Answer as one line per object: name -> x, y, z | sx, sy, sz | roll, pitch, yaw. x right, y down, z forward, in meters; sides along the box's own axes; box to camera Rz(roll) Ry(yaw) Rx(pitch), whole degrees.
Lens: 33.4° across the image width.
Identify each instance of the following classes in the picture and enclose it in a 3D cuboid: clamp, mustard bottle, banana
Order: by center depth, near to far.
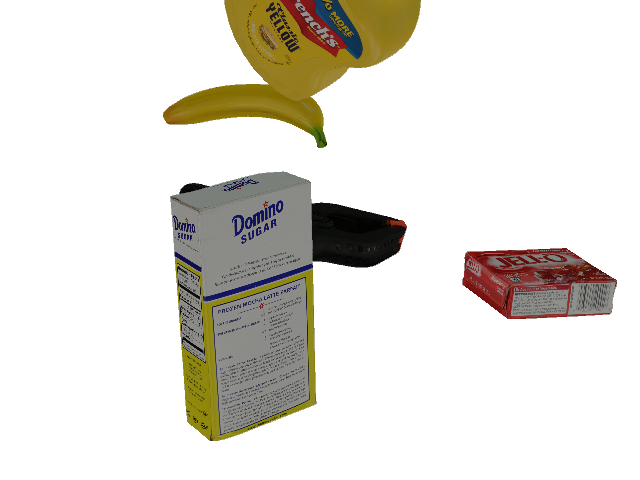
mustard bottle -> 0.009, -0.149, 0.649 | 0.058, 0.096, 0.192 | -34, 10, -25
clamp -> -0.007, -0.001, 0.954 | 0.209, 0.036, 0.165 | 4, 26, -27
banana -> -0.077, -0.147, 1.193 | 0.198, 0.037, 0.069 | 9, 44, 19

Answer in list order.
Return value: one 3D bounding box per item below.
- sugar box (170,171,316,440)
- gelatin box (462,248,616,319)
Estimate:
sugar box -> -0.052, 0.045, 0.749 | 0.093, 0.176, 0.048 | -16, 24, -34
gelatin box -> 0.160, 0.030, 0.787 | 0.089, 0.030, 0.073 | -1, 18, -18
